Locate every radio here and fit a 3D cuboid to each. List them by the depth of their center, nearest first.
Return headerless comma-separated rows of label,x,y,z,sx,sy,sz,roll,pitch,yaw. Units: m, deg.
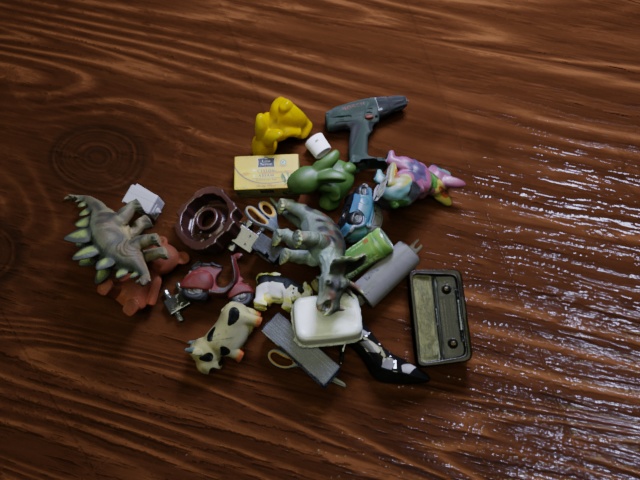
radio,0.286,0.187,1.296,0.131,0.073,0.229,-4,75,2

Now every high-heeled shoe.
high-heeled shoe,0.147,0.255,1.291,0.249,0.086,0.145,15,58,-3

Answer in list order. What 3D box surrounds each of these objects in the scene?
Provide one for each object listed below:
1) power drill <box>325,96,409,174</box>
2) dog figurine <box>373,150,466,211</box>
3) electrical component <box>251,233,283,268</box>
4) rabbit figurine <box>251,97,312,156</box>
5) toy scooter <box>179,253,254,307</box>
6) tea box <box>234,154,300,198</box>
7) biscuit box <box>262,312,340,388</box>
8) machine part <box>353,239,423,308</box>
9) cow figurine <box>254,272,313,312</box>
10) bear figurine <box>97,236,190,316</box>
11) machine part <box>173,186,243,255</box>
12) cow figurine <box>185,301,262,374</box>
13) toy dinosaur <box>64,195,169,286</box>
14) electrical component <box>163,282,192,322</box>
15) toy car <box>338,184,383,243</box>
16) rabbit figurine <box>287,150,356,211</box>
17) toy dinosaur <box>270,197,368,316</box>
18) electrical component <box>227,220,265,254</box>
power drill,0.133,-0.285,1.433,0.232,0.086,0.207,-5,78,2
dog figurine,0.252,-0.131,1.348,0.219,0.108,0.192,16,43,-10
electrical component,-0.130,0.022,1.334,0.075,0.119,0.048,33,78,13
rabbit figurine,-0.116,-0.281,1.417,0.122,0.162,0.173,41,97,0
toy scooter,-0.252,0.093,1.339,0.184,0.075,0.135,7,77,-3
tea box,-0.137,-0.167,1.413,0.170,0.068,0.098,-4,75,2
biscuit box,-0.045,0.262,1.275,0.203,0.059,0.063,40,75,12
machine part,0.162,0.085,1.328,0.243,0.079,0.079,-41,77,-9
cow figurine,-0.079,0.129,1.331,0.167,0.068,0.098,3,69,2
bear figurine,-0.425,0.083,1.324,0.120,0.132,0.196,39,85,6
machine part,-0.283,-0.047,1.368,0.179,0.056,0.179,-8,63,16
cow figurine,-0.236,0.234,1.282,0.127,0.085,0.195,30,96,-9
toy dinosaur,-0.509,-0.016,1.306,0.198,0.104,0.472,-28,44,-17
electrical component,-0.355,0.157,1.352,0.063,0.021,0.094,-30,75,-7
toy car,0.107,-0.056,1.365,0.103,0.109,0.161,26,61,-14
rabbit figurine,0.004,-0.144,1.330,0.170,0.159,0.121,-9,76,-44
toy dinosaur,-0.006,-0.003,1.281,0.192,0.131,0.405,15,29,-22
electrical component,-0.195,-0.006,1.383,0.078,0.045,0.102,28,78,-5
